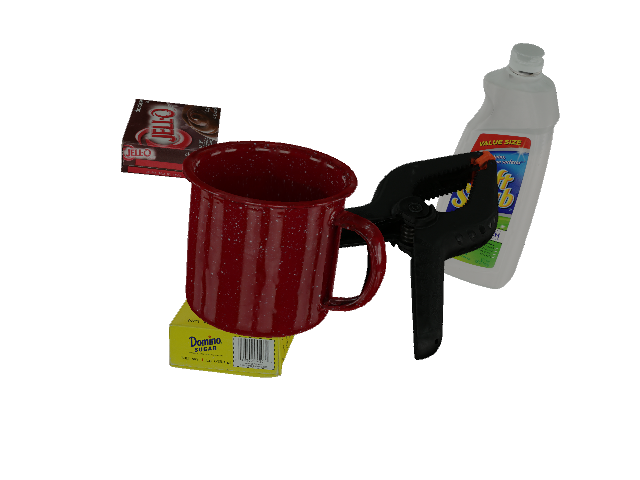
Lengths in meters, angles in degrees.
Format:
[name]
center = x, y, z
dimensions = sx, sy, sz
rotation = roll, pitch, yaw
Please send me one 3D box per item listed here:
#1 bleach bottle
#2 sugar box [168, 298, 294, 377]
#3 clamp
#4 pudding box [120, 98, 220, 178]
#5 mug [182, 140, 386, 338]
[bleach bottle]
center = 0.168, -0.075, 1.043
dimensions = 0.103, 0.251, 0.068
rotation = 21, 38, 19
[sugar box]
center = -0.063, 0.055, 0.927
dimensions = 0.093, 0.048, 0.176
rotation = 5, 25, 7
[clamp]
center = 0.071, -0.003, 0.765
dimensions = 0.209, 0.036, 0.165
rotation = -30, 52, -33
[pudding box]
center = -0.148, -0.102, 1.070
dimensions = 0.090, 0.039, 0.113
rotation = 6, 27, -5
[mug]
center = -0.020, 0.003, 0.574
dimensions = 0.117, 0.081, 0.093
rotation = 15, 25, 19
